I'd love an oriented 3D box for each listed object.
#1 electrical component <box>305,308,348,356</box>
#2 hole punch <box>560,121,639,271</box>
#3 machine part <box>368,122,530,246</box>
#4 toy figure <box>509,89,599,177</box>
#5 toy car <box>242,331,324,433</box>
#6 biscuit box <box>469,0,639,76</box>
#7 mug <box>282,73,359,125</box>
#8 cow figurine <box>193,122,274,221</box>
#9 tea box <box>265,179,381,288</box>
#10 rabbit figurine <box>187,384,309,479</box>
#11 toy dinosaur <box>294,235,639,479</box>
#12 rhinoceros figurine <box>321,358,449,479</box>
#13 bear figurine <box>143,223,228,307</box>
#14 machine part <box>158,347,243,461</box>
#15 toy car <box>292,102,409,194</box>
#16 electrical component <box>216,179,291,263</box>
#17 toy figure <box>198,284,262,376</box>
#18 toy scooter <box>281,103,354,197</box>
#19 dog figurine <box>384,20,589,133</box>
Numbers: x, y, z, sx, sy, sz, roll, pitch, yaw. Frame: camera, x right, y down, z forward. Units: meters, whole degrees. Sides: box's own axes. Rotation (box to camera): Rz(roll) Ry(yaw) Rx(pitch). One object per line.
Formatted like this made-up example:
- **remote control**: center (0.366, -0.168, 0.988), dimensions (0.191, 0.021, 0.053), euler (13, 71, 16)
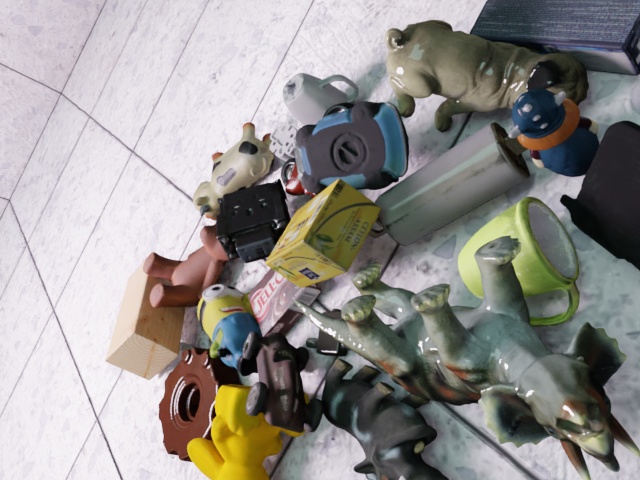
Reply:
- **electrical component**: center (0.019, 0.125, 0.733), dimensions (0.094, 0.021, 0.063), euler (-8, 66, 44)
- **hole punch**: center (0.306, -0.038, 0.480), dimensions (0.142, 0.092, 0.115), euler (51, 140, 43)
- **machine part**: center (0.153, -0.062, 0.640), dimensions (0.243, 0.079, 0.079), euler (-34, 50, 31)
- **toy figure**: center (0.227, -0.106, 0.527), dimensions (0.058, 0.154, 0.064), euler (40, 103, 45)
- **toy car**: center (-0.049, 0.171, 0.683), dimensions (0.053, 0.089, 0.202), euler (-64, 14, 9)
- **biscuit box**: center (0.272, -0.239, 0.615), dimensions (0.203, 0.059, 0.062), euler (31, 96, 48)
- **mug**: center (0.001, -0.221, 0.852), dimensions (0.109, 0.107, 0.081), euler (-29, 54, 37)
- **cow figurine**: center (-0.162, -0.110, 0.991), dimensions (0.195, 0.085, 0.127), euler (-35, 43, 29)
- **tea box**: center (-0.001, -0.002, 0.693), dimensions (0.098, 0.068, 0.169), euler (-59, 11, -19)
- **rabbit figurine**: center (-0.106, 0.283, 0.719), dimensions (0.162, 0.122, 0.173), euler (-13, 73, 39)
- **toy dinosaur**: center (0.127, 0.114, 0.549), dimensions (0.131, 0.192, 0.405), euler (-35, 11, -27)
- **rhinoceros figurine**: center (0.067, 0.212, 0.605), dimensions (0.191, 0.073, 0.112), euler (29, 92, 49)
- **bear figurine**: center (-0.202, 0.026, 0.934), dimensions (0.196, 0.132, 0.120), euler (-50, 45, 25)
- **machine part**: center (-0.196, 0.263, 0.867), dimensions (0.179, 0.056, 0.179), euler (-21, 59, 39)
- **toy car**: center (0.050, -0.115, 0.704), dimensions (0.162, 0.103, 0.109), euler (-10, 94, 32)
- **electrical component**: center (-0.102, -0.026, 0.845), dimensions (0.115, 0.058, 0.134), euler (-18, 44, 3)
- **toy figure**: center (-0.142, 0.142, 0.850), dimensions (0.089, 0.082, 0.180), euler (-53, 45, 13)
- **toy scooter**: center (0.018, -0.109, 0.808), dimensions (0.184, 0.075, 0.135), euler (-43, 48, 27)
- **dog figurine**: center (0.184, -0.198, 0.610), dimensions (0.191, 0.172, 0.121), euler (12, 91, 55)
